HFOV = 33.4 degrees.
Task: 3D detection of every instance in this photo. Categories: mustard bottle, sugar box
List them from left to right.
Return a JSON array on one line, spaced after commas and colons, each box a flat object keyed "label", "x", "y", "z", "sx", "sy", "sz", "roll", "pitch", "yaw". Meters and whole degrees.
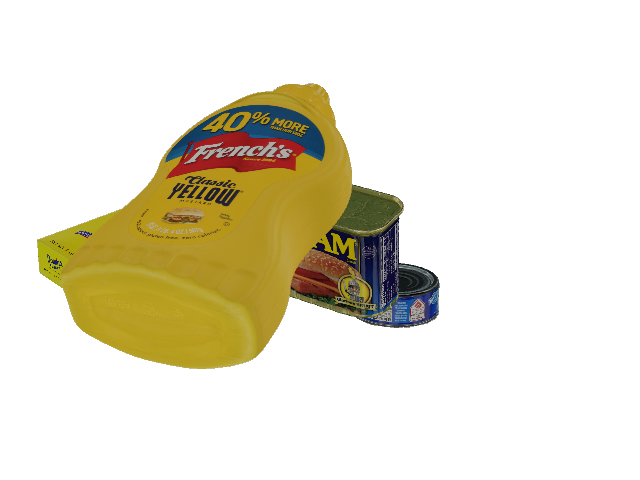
[{"label": "sugar box", "x": -0.185, "y": 0.004, "z": 1.077, "sx": 0.093, "sy": 0.048, "sz": 0.175, "roll": 27, "pitch": 39, "yaw": 35}, {"label": "mustard bottle", "x": -0.037, "y": -0.022, "z": 0.522, "sx": 0.096, "sy": 0.058, "sz": 0.191, "roll": 7, "pitch": 39, "yaw": 22}]

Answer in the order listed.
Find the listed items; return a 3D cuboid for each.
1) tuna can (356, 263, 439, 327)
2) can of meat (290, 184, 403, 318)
[{"label": "tuna can", "x": 0.071, "y": 0.051, "z": 1.022, "sx": 0.086, "sy": 0.034, "sz": 0.086, "roll": 0, "pitch": 20, "yaw": 0}, {"label": "can of meat", "x": 0.012, "y": 0.005, "z": 0.823, "sx": 0.102, "sy": 0.084, "sz": 0.057, "roll": 17, "pitch": 37, "yaw": 28}]
